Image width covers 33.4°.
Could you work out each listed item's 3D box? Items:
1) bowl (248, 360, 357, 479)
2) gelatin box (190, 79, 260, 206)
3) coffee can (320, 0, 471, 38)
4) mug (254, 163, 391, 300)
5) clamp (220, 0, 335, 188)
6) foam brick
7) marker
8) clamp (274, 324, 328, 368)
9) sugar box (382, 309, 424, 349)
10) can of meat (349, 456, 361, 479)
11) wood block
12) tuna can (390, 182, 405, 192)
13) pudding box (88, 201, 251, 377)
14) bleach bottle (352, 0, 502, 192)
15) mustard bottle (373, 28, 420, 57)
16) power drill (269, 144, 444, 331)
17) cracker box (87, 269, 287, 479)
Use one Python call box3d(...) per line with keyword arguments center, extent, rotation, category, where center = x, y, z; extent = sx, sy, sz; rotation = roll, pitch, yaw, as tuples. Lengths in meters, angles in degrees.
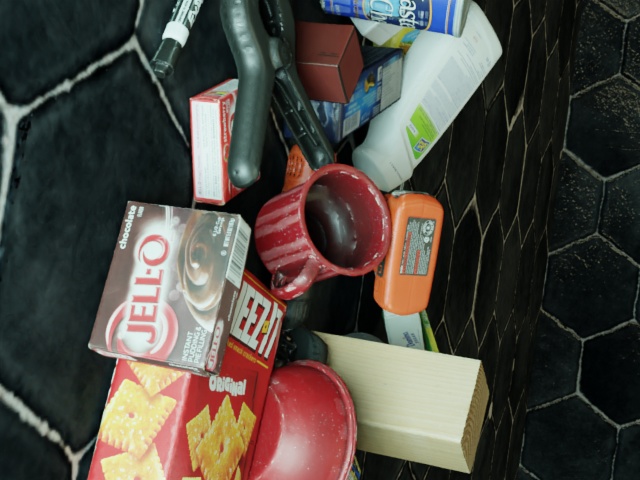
box3d(center=(-0.045, 0.175, 0.926), extent=(0.055, 0.162, 0.162), rotation=(26, 70, -40), category="bowl")
box3d(center=(-0.076, -0.081, 0.875), extent=(0.073, 0.030, 0.089), rotation=(-43, 136, -61), category="gelatin box")
box3d(center=(0.081, -0.264, 1.056), extent=(0.102, 0.140, 0.103), rotation=(13, 90, -80), category="coffee can")
box3d(center=(-0.006, 0.001, 0.882), extent=(0.093, 0.082, 0.117), rotation=(38, 58, -22), category="mug")
box3d(center=(-0.039, -0.144, 0.872), extent=(0.164, 0.036, 0.210), rotation=(-1, 83, -66), category="clamp")
box3d(center=(-0.007, -0.162, 0.969), extent=(0.051, 0.078, 0.053), rotation=(71, 34, -54), category="foam brick")
box3d(center=(-0.099, -0.171, 0.793), extent=(0.020, 0.020, 0.121), rotation=(64, 38, -57), category="marker")
box3d(center=(-0.018, 0.140, 1.007), extent=(0.039, 0.120, 0.171), rotation=(41, 40, -35), category="clamp")
box3d(center=(0.091, 0.051, 1.279), extent=(0.093, 0.048, 0.176), rotation=(77, 2, -46), category="sugar box")
box3d(center=(0.007, 0.279, 1.211), extent=(0.102, 0.057, 0.084), rotation=(74, 29, -49), category="can of meat")
box3d(center=(0.057, 0.161, 1.080), extent=(0.090, 0.206, 0.090), rotation=(66, 37, -56), category="wood block")
box3d(center=(0.074, -0.079, 1.285), extent=(0.086, 0.034, 0.086), rotation=(4, 90, -66), category="tuna can")
box3d(center=(-0.104, 0.034, 0.753), extent=(0.039, 0.090, 0.113), rotation=(53, 47, -65), category="pudding box")
box3d(center=(0.107, -0.153, 1.214), extent=(0.250, 0.068, 0.102), rotation=(-54, 132, -13), category="bleach bottle")
box3d(center=(0.103, -0.227, 1.274), extent=(0.096, 0.058, 0.191), rotation=(-34, 133, -36), category="mustard bottle")
box3d(center=(0.021, 0.011, 0.974), extent=(0.057, 0.188, 0.184), rotation=(1, 101, -41), category="power drill")
box3d(center=(-0.098, 0.126, 0.833), extent=(0.164, 0.072, 0.213), rotation=(50, 50, -65), category="cracker box")
